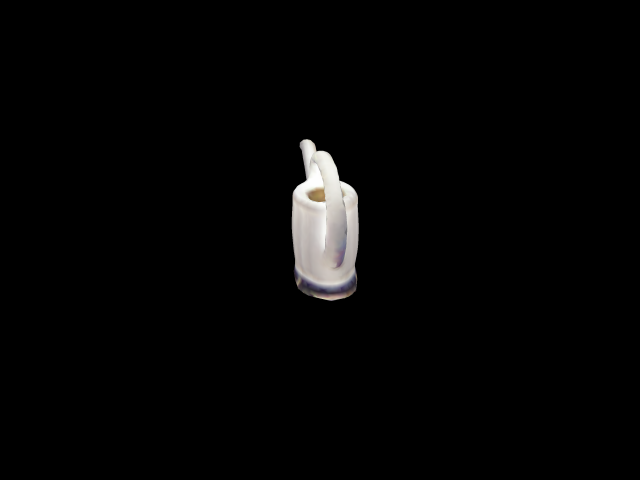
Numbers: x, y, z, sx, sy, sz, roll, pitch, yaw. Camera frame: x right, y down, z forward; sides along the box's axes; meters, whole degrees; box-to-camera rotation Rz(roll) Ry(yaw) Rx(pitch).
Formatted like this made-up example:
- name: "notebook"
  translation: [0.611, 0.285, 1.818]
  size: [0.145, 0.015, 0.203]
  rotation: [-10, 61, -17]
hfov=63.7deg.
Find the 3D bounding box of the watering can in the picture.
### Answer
- name: "watering can"
  translation: [0.003, -0.043, 0.850]
  size: [0.104, 0.221, 0.353]
  rotation: [-3, 21, -7]
